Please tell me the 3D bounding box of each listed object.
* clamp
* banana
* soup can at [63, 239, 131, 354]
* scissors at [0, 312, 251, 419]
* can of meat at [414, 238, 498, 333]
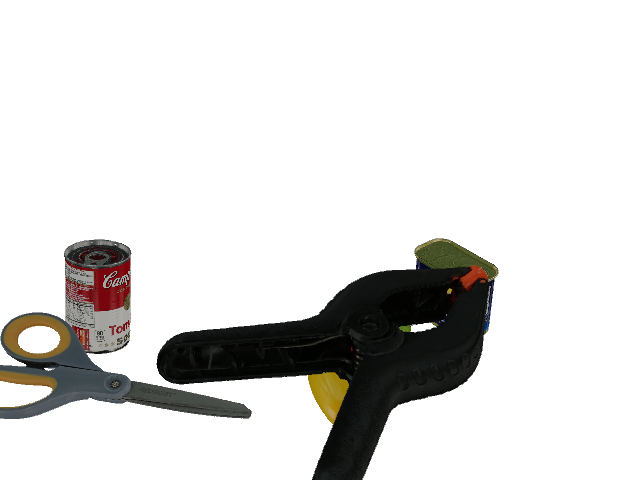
[{"bbox_3d":[0.024,0.060,0.497,0.171,0.039,0.120,-20,47,-26],"label":"clamp"},{"bbox_3d":[0.024,0.093,0.826,0.070,0.037,0.197,6,21,12],"label":"banana"},{"bbox_3d":[-0.232,0.059,1.114,0.068,0.102,0.068,4,22,-2],"label":"soup can"},{"bbox_3d":[-0.148,0.088,0.746,0.202,0.096,0.016,-3,-43,1],"label":"scissors"},{"bbox_3d":[0.157,0.059,1.257,0.057,0.084,0.102,-23,39,-34],"label":"can of meat"}]
